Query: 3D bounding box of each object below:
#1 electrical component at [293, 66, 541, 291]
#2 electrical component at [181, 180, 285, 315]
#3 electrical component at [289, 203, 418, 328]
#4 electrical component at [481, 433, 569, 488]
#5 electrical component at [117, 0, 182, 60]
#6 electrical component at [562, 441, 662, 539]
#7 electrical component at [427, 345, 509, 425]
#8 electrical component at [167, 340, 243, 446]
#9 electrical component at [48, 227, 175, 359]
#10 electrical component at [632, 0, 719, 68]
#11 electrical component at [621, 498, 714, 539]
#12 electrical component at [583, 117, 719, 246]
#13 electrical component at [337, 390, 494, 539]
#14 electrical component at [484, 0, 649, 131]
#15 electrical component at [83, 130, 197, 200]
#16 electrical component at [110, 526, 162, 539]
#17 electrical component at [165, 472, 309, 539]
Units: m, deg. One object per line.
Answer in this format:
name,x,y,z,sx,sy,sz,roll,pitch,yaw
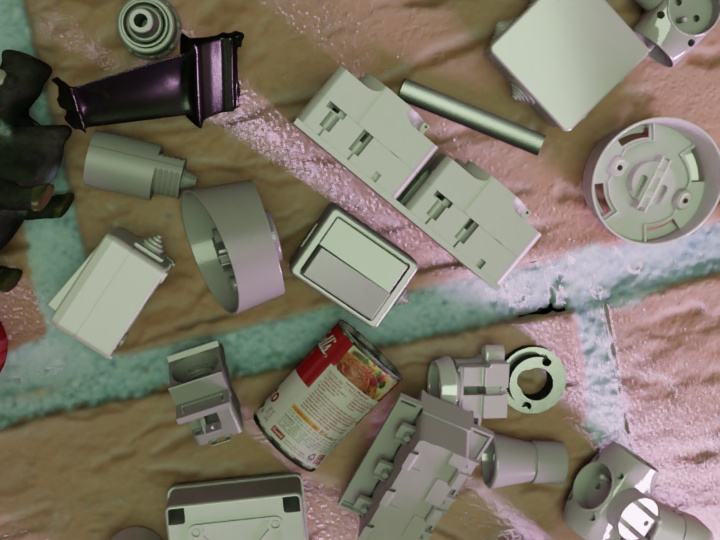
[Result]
electrical component,0.041,-0.073,0.800,0.186,0.105,0.060,39,93,-8
electrical component,-0.094,-0.018,0.805,0.064,0.099,0.099,-16,98,-8
electrical component,0.000,0.000,0.829,0.096,0.061,0.061,34,94,-8
electrical component,0.135,0.155,0.871,0.065,0.044,0.044,3,97,-9
electrical component,-0.158,-0.181,0.793,0.048,0.062,0.048,-1,97,-4
electrical component,0.211,0.189,0.862,0.044,0.079,0.077,30,95,-30
electrical component,0.086,0.092,0.856,0.055,0.048,0.066,0,98,-12
electrical component,-0.119,0.097,0.831,0.042,0.081,0.063,-17,121,-2
electrical component,-0.186,0.009,0.817,0.061,0.061,0.096,34,94,-8
electrical component,0.236,-0.211,0.827,0.079,0.044,0.077,39,93,-8
electrical component,0.247,0.244,0.883,0.059,0.053,0.095,22,95,-7
electrical component,0.225,-0.069,0.835,0.099,0.064,0.099,-1,98,-4
electrical component,0.041,0.163,0.831,0.079,0.063,0.121,23,119,-7
electrical component,0.155,-0.167,0.825,0.100,0.048,0.099,-44,98,2
electrical component,-0.164,-0.076,0.816,0.081,0.043,0.043,13,96,-6
electrical component,-0.181,0.235,0.854,0.055,0.047,0.055,-1,98,-4
electrical component,-0.095,0.224,0.855,0.109,0.056,0.108,-5,98,-4
